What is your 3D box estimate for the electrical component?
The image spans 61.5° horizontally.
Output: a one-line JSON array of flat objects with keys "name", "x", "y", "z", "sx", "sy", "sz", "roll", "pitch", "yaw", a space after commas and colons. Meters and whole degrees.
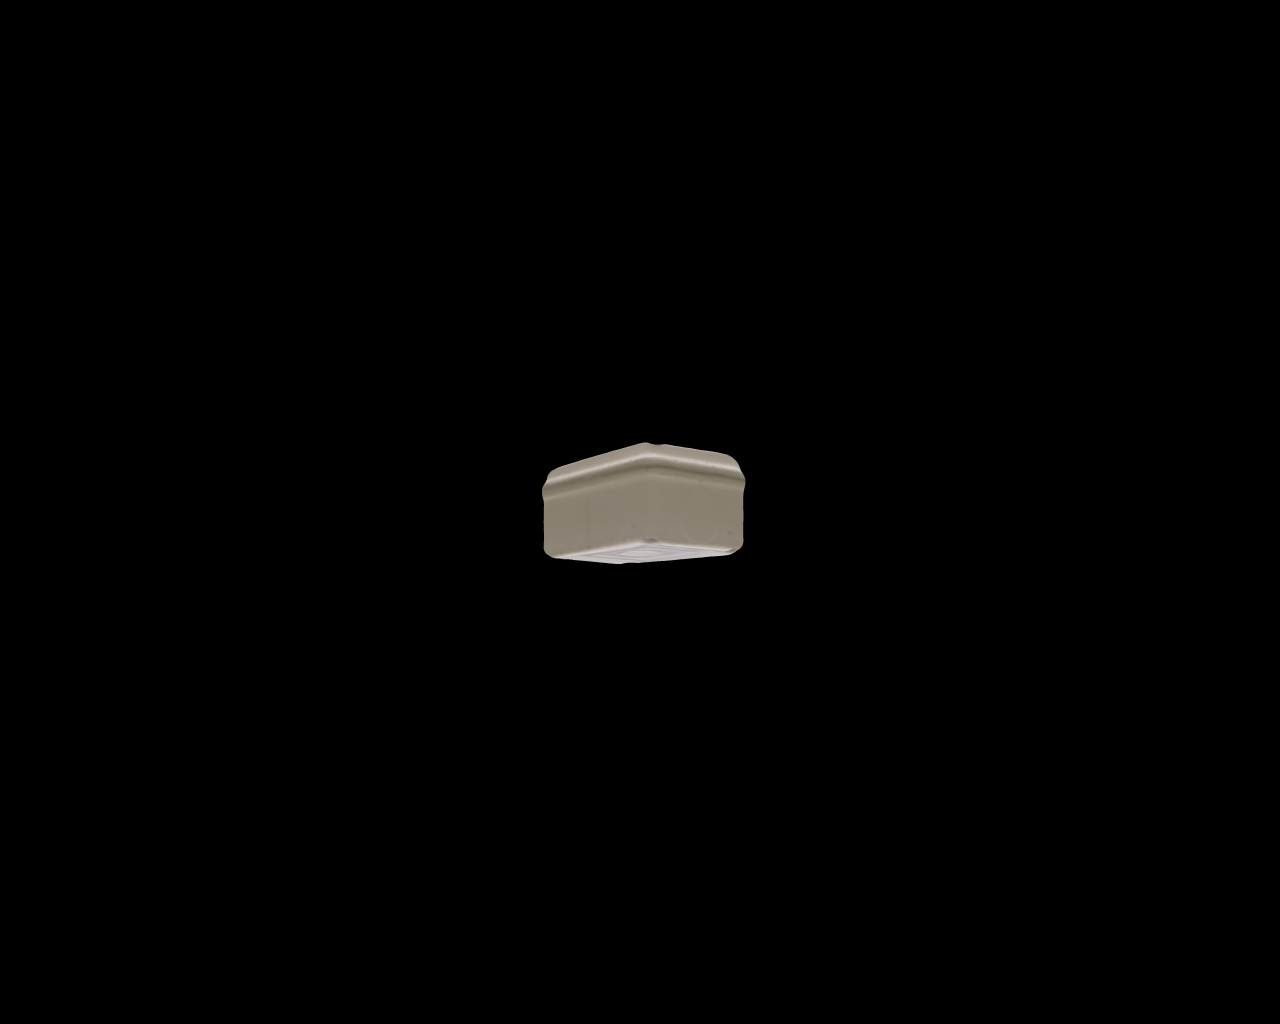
[{"name": "electrical component", "x": 0.001, "y": -0.003, "z": 0.650, "sx": 0.078, "sy": 0.057, "sz": 0.113, "roll": 7, "pitch": -11, "yaw": -39}]
